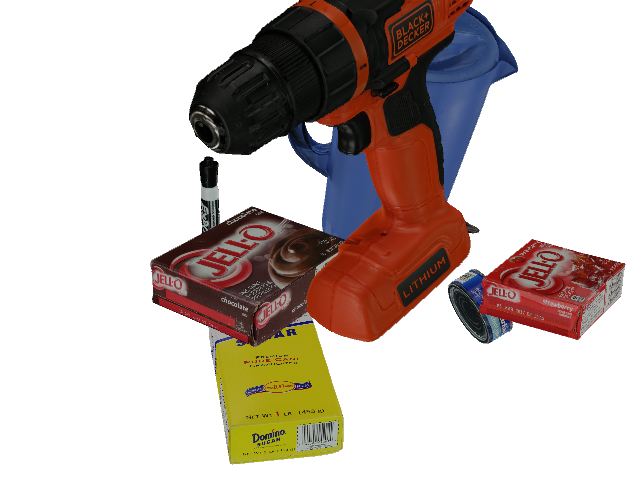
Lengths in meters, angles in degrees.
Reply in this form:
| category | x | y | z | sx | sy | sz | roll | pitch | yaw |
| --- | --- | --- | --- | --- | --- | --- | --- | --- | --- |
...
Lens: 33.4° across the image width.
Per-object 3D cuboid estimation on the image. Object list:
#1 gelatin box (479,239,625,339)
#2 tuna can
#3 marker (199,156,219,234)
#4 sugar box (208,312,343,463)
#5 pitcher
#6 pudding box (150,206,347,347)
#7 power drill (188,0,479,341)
| category | x | y | z | sx | sy | sz | roll | pitch | yaw |
| --- | --- | --- | --- | --- | --- | --- | --- | --- | --- |
| gelatin box | 0.164 | 0.032 | 0.751 | 0.073 | 0.030 | 0.089 | 16 | 27 | 30 |
| tuna can | 0.188 | 0.079 | 1.263 | 0.033 | 0.086 | 0.086 | -30 | 7 | -13 |
| marker | -0.109 | -0.026 | 1.057 | 0.020 | 0.121 | 0.020 | 1 | 27 | 0 |
| sugar box | -0.042 | 0.113 | 0.910 | 0.093 | 0.048 | 0.176 | -4 | 33 | -11 |
| pitcher | 0.059 | -0.090 | 0.951 | 0.144 | 0.243 | 0.149 | -31 | 58 | -35 |
| pudding box | -0.046 | 0.021 | 0.728 | 0.090 | 0.039 | 0.113 | 21 | 30 | 28 |
| power drill | 0.019 | -0.041 | 0.546 | 0.057 | 0.187 | 0.184 | 26 | 49 | 36 |
